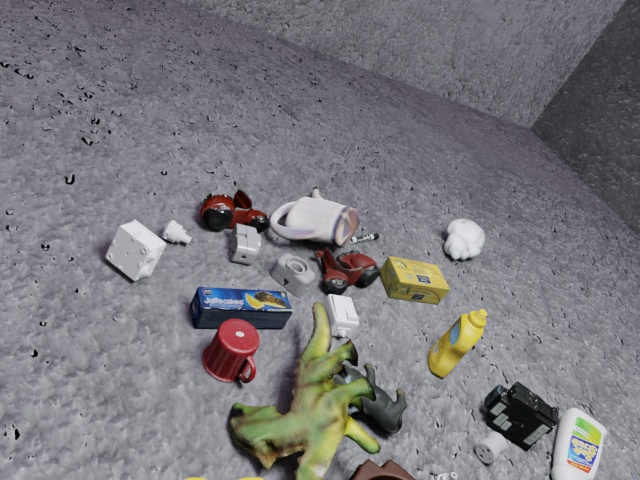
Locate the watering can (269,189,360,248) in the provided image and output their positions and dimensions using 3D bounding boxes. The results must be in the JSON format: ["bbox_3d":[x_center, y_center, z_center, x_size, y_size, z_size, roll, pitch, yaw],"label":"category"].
[{"bbox_3d":[0.004,-0.071,1.413,0.225,0.102,0.353,14,26,18],"label":"watering can"}]

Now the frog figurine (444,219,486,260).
[{"bbox_3d":[0.461,-0.003,1.668,0.160,0.121,0.139,-7,66,-58],"label":"frog figurine"}]

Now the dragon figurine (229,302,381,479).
[{"bbox_3d":[-0.040,0.278,0.897,0.243,0.119,0.418,-14,36,-13],"label":"dragon figurine"}]
